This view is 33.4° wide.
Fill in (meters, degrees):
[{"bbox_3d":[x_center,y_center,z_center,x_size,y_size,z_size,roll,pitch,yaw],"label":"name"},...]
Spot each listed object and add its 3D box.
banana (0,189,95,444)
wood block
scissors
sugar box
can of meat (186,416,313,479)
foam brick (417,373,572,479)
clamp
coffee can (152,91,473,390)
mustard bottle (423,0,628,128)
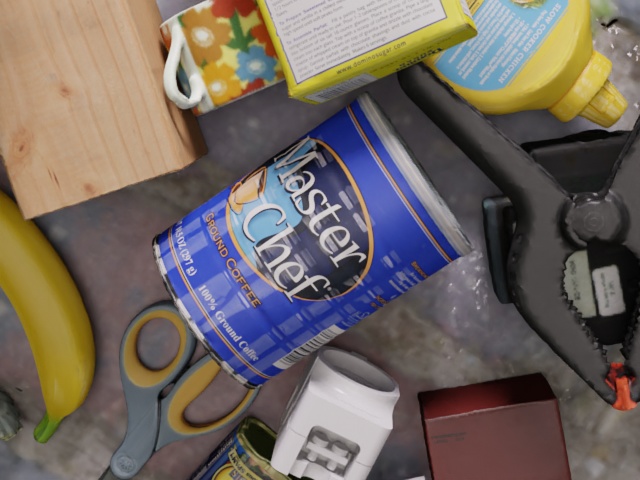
[{"bbox_3d":[-0.181,0.025,0.624,0.069,0.037,0.198,-23,98,5],"label":"banana"},{"bbox_3d":[-0.139,-0.127,0.566,0.090,0.091,0.206,-18,99,6],"label":"wood block"},{"bbox_3d":[-0.124,0.115,0.649,0.202,0.016,0.096,-37,95,9],"label":"scissors"},{"bbox_3d":[0.001,-0.164,0.516,0.093,0.048,0.176,-21,86,17],"label":"sugar box"},{"bbox_3d":[-0.037,0.168,0.634,0.102,0.057,0.084,42,97,-5],"label":"can of meat"},{"bbox_3d":[0.099,0.114,0.619,0.078,0.051,0.053,-9,99,4],"label":"foam brick"},{"bbox_3d":[0.127,-0.016,0.542,0.165,0.036,0.210,-3,101,13],"label":"clamp"},{"bbox_3d":[-0.004,0.001,0.577,0.140,0.103,0.103,-34,97,9],"label":"coffee can"},{"bbox_3d":[0.085,-0.124,0.571,0.191,0.058,0.096,37,99,-4],"label":"mustard bottle"}]
